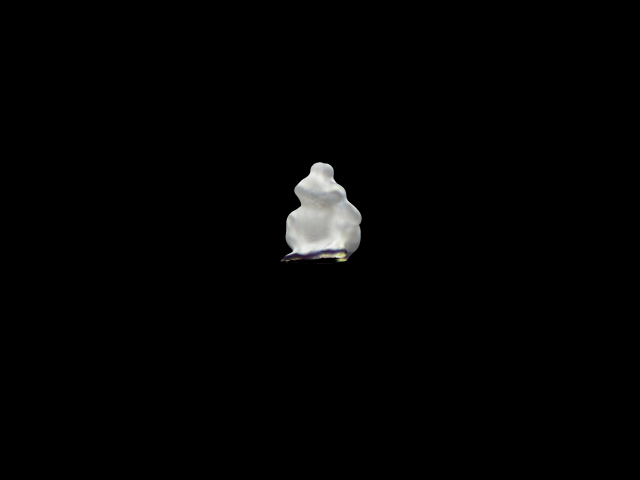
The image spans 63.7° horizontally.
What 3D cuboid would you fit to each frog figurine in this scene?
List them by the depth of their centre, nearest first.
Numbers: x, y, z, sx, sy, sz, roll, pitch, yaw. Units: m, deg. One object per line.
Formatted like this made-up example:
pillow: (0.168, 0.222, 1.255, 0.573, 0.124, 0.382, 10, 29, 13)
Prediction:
frog figurine: (0.003, -0.043, 0.850, 0.122, 0.161, 0.136, 10, -15, -42)
